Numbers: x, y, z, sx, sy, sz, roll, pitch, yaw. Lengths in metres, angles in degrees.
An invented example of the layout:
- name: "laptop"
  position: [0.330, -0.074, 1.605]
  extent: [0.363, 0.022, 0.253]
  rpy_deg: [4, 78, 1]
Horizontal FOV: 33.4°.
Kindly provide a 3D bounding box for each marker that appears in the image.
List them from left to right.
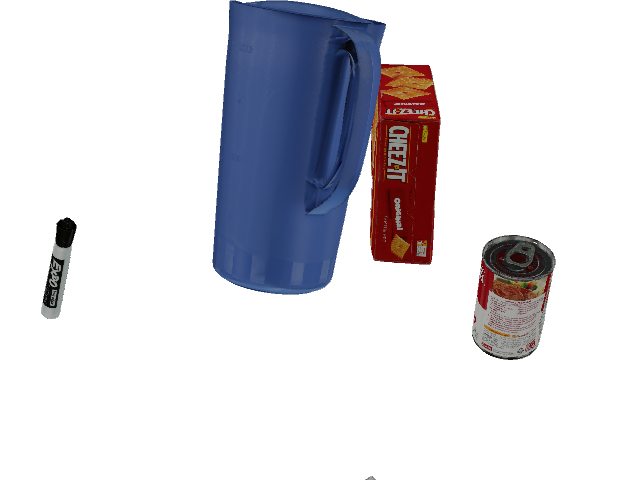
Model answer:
- name: "marker"
  position: [-0.256, 0.027, 1.044]
  extent: [0.020, 0.121, 0.020]
  rpy_deg: [13, 36, -10]

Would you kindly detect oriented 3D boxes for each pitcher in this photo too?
- name: "pitcher"
  position: [-0.021, -0.079, 0.912]
  extent: [0.145, 0.243, 0.149]
  rpy_deg: [10, 14, 10]

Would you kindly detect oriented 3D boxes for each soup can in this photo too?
- name: "soup can"
  position: [0.183, 0.055, 1.021]
  extent: [0.068, 0.102, 0.068]
  rpy_deg: [1, 37, -1]

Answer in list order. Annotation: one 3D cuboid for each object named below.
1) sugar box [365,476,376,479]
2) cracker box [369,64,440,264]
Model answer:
- name: "sugar box"
  position: [0.088, 0.261, 0.803]
  extent: [0.048, 0.093, 0.176]
  rpy_deg: [-33, 36, -28]
- name: "cracker box"
  position: [0.092, -0.092, 1.196]
  extent: [0.072, 0.164, 0.213]
  rpy_deg: [2, 24, 3]
